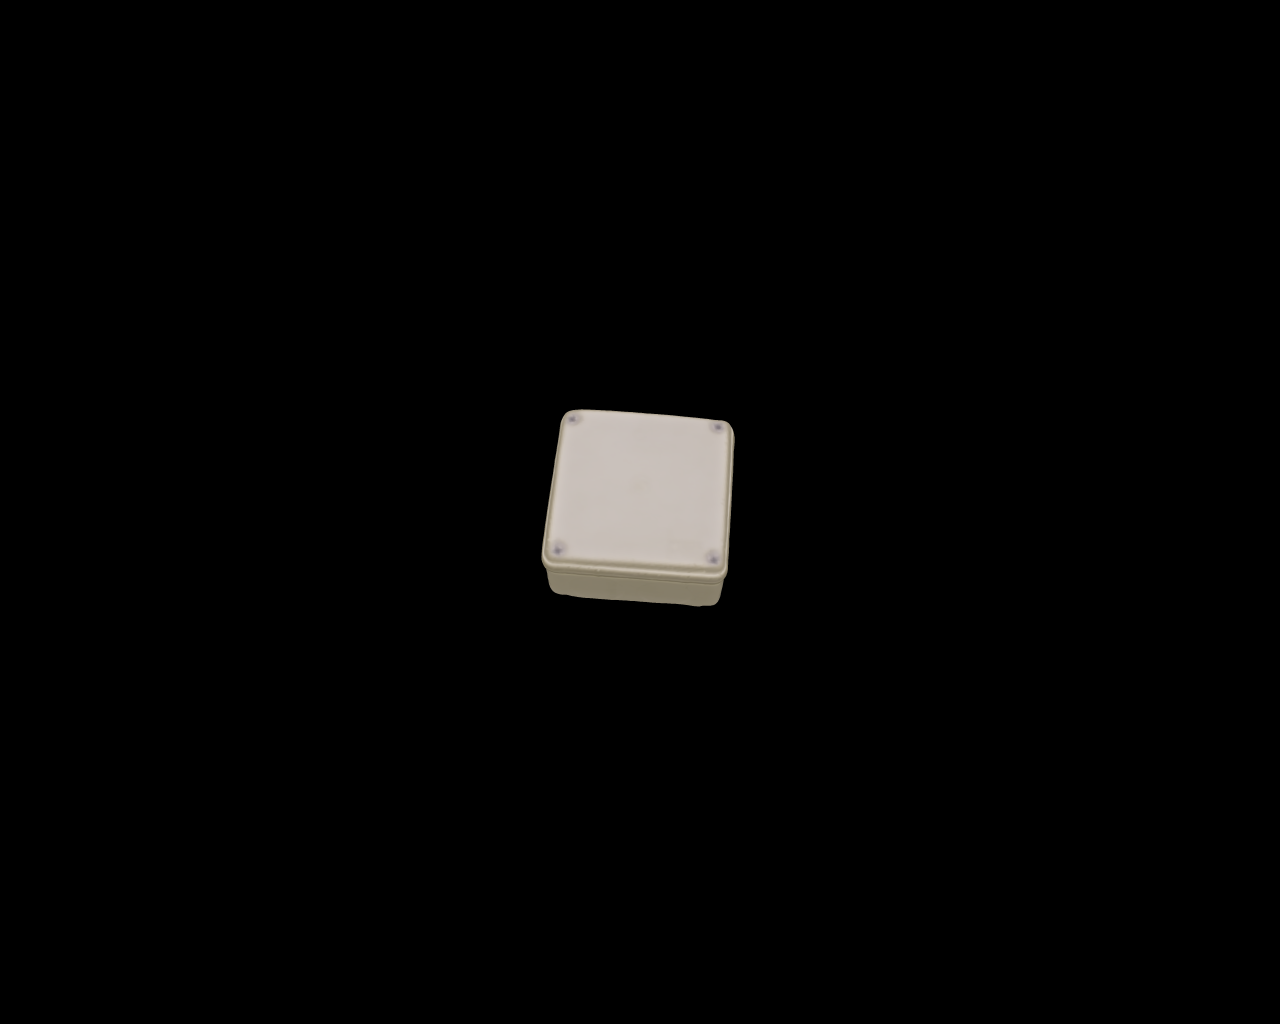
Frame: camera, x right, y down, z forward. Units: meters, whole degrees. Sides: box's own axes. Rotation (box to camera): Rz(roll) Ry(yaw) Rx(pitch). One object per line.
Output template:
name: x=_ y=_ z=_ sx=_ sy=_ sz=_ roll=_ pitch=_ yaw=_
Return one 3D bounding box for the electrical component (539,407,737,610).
electrical component: x=0.001 y=-0.003 z=0.650 sx=0.109 sy=0.109 sz=0.056 roll=4 pitch=-28 yaw=2
